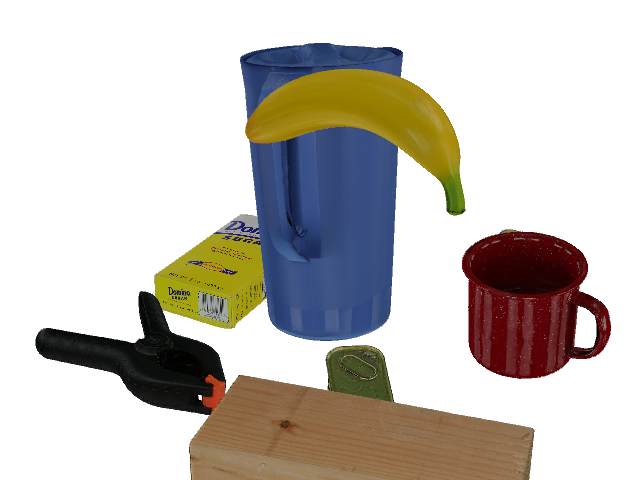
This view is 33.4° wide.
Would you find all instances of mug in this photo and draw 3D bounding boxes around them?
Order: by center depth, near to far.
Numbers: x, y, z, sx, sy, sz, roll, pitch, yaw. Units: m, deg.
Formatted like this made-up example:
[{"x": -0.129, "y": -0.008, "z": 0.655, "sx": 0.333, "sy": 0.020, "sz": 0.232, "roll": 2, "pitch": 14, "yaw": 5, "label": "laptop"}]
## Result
[{"x": 0.164, "y": 0.054, "z": 0.810, "sx": 0.117, "sy": 0.081, "sz": 0.093, "roll": 17, "pitch": 37, "yaw": 32, "label": "mug"}]

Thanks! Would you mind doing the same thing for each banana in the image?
[{"x": 0.020, "y": -0.076, "z": 0.677, "sx": 0.037, "sy": 0.069, "sz": 0.198, "roll": 16, "pitch": 6, "yaw": -45, "label": "banana"}]

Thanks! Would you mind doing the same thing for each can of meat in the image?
[{"x": 0.035, "y": 0.166, "z": 1.023, "sx": 0.057, "sy": 0.084, "sz": 0.102, "roll": -3, "pitch": 37, "yaw": -6, "label": "can of meat"}]

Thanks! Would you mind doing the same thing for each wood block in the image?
[{"x": 0.028, "y": 0.163, "z": 0.700, "sx": 0.206, "sy": 0.090, "sz": 0.090, "roll": 8, "pitch": 27, "yaw": 17, "label": "wood block"}]

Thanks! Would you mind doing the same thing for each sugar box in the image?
[{"x": -0.089, "y": 0.028, "z": 1.130, "sx": 0.093, "sy": 0.048, "sz": 0.176, "roll": 14, "pitch": 31, "yaw": 22, "label": "sugar box"}]

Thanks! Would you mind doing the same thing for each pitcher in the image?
[{"x": 0.000, "y": -0.040, "z": 0.896, "sx": 0.149, "sy": 0.243, "sz": 0.145, "roll": -9, "pitch": 19, "yaw": -22, "label": "pitcher"}]

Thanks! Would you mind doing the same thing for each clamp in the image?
[{"x": -0.134, "y": 0.090, "z": 0.874, "sx": 0.172, "sy": 0.039, "sz": 0.120, "roll": 22, "pitch": 36, "yaw": 27, "label": "clamp"}]

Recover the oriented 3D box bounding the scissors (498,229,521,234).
[{"x": 0.193, "y": 0.025, "z": 1.121, "sx": 0.201, "sy": 0.016, "sz": 0.096, "roll": -11, "pitch": 38, "yaw": -43, "label": "scissors"}]
